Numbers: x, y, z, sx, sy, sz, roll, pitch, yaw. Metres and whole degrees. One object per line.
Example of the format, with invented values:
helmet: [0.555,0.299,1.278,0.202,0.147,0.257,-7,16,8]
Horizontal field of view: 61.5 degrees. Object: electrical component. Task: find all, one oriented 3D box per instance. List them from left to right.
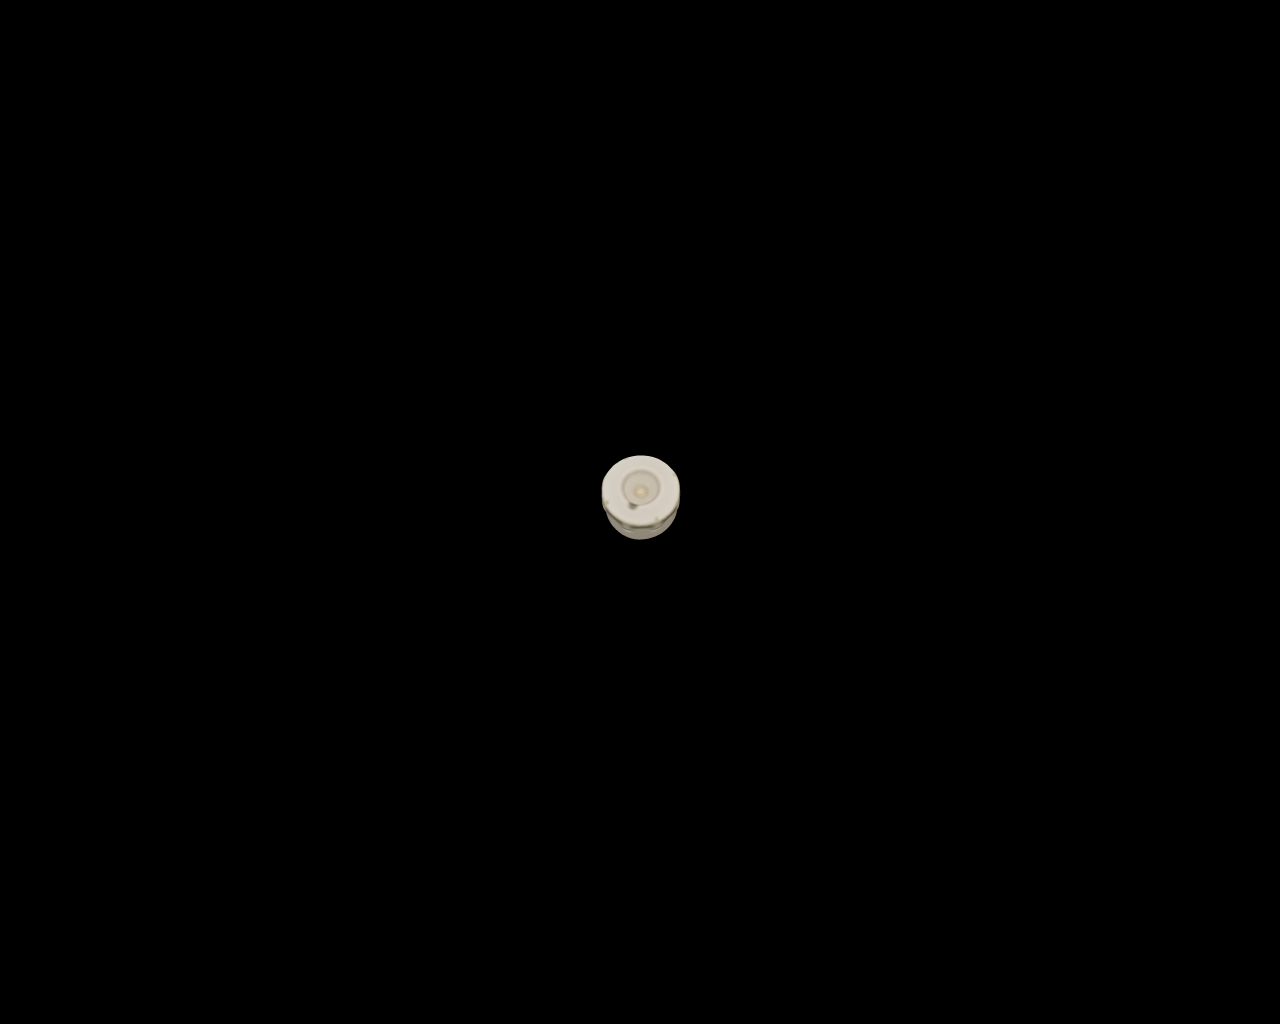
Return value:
electrical component: [0.001,-0.003,0.650,0.048,0.048,0.062,0,-24,0]
